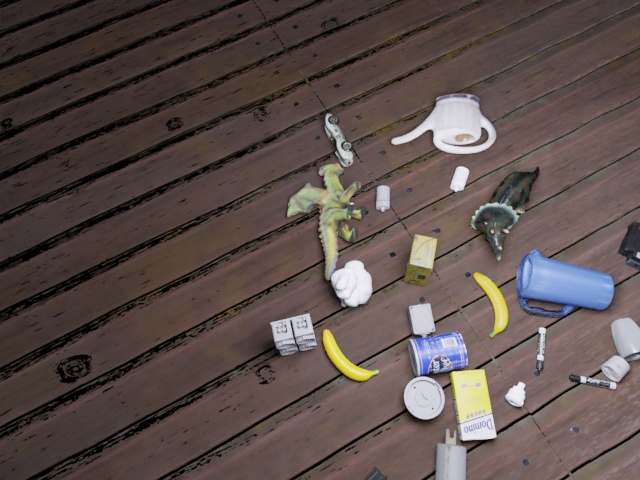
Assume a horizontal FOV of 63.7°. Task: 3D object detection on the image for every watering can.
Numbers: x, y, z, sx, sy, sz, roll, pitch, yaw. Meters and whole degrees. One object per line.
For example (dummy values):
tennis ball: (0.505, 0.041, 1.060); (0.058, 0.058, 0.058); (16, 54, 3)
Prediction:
watering can: (0.423, -0.397, 1.753); (0.348, 0.102, 0.229); (5, 66, 5)

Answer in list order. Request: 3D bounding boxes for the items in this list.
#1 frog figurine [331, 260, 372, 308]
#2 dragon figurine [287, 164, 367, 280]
frog figurine: (0.095, 0.122, 1.503); (0.123, 0.156, 0.140); (13, 67, 7)
dragon figurine: (0.005, -0.083, 1.651); (0.243, 0.120, 0.417); (12, 64, 26)
